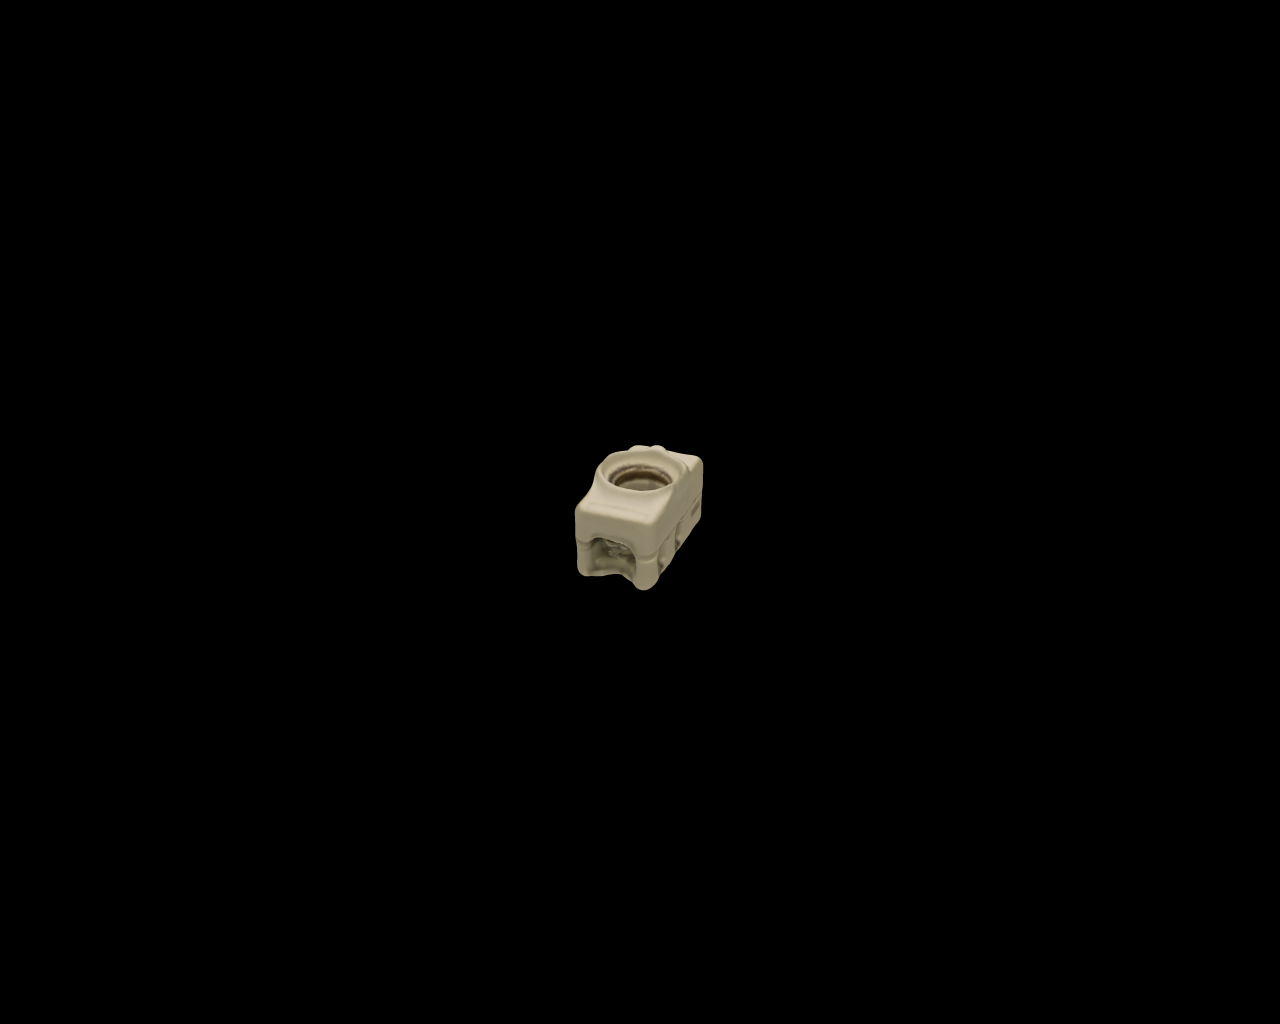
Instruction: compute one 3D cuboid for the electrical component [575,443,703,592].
[{"bbox_3d":[0.001,-0.003,0.650,0.050,0.055,0.090,12,33,19],"label":"electrical component"}]
